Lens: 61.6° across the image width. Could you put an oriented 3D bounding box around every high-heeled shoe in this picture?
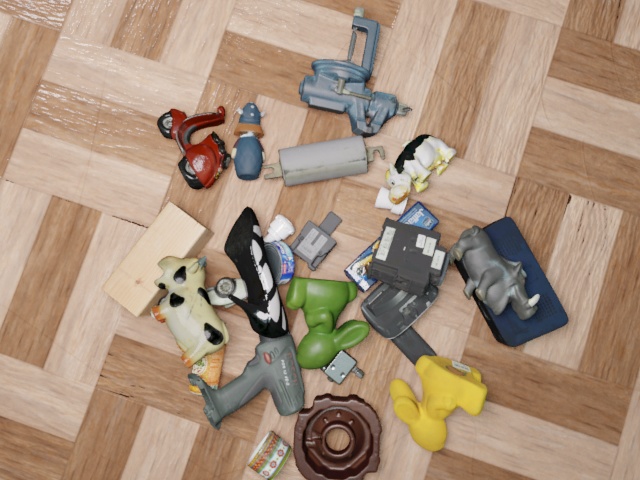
[{"bbox_3d":[-0.105,0.058,1.009,0.086,0.145,0.249,-26,44,34],"label":"high-heeled shoe"}]

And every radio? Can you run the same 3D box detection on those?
[{"bbox_3d":[0.358,0.083,1.034,0.131,0.073,0.229,-28,83,-1],"label":"radio"}]

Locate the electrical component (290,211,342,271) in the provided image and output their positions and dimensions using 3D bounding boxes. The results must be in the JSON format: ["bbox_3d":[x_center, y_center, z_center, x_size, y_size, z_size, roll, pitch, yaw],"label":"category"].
[{"bbox_3d":[-0.002,-0.003,1.061,0.075,0.048,0.119,42,88,4],"label":"electrical component"}]

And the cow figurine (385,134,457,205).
[{"bbox_3d":[0.177,-0.143,1.044,0.167,0.068,0.098,-37,74,-24],"label":"cow figurine"}]

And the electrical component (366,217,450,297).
[{"bbox_3d":[0.163,0.034,0.967,0.134,0.058,0.115,19,62,10],"label":"electrical component"}]

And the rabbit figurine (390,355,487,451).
[{"bbox_3d":[0.211,0.310,0.994,0.162,0.122,0.173,15,104,-4],"label":"rabbit figurine"}]

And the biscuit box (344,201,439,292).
[{"bbox_3d":[0.139,0.014,1.050,0.202,0.059,0.063,-43,84,-4],"label":"biscuit box"}]

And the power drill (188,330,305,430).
[{"bbox_3d":[-0.138,0.237,1.004,0.207,0.086,0.232,-23,90,-31],"label":"power drill"}]

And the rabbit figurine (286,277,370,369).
[{"bbox_3d":[0.007,0.159,1.019,0.159,0.121,0.170,6,87,-9],"label":"rabbit figurine"}]

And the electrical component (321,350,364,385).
[{"bbox_3d":[0.038,0.248,1.047,0.094,0.021,0.063,37,86,4],"label":"electrical component"}]

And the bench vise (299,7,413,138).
[{"bbox_3d":[0.079,-0.331,1.058,0.224,0.129,0.240,11,91,4],"label":"bench vise"}]

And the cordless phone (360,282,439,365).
[{"bbox_3d":[0.184,0.151,1.037,0.146,0.089,0.184,-43,96,-5],"label":"cordless phone"}]

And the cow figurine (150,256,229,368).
[{"bbox_3d":[-0.229,0.113,0.953,0.127,0.085,0.195,-31,81,-17],"label":"cow figurine"}]

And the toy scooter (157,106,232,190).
[{"bbox_3d":[-0.233,-0.197,1.074,0.135,0.075,0.184,-28,80,-3],"label":"toy scooter"}]

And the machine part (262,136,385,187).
[{"bbox_3d":[0.007,-0.157,1.062,0.243,0.079,0.079,-11,84,1],"label":"machine part"}]

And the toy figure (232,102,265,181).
[{"bbox_3d":[-0.145,-0.198,1.079,0.058,0.064,0.154,-8,76,38],"label":"toy figure"}]

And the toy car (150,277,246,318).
[{"bbox_3d":[-0.228,0.117,1.039,0.202,0.073,0.056,-18,83,-1],"label":"toy car"}]

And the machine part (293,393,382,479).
[{"bbox_3d":[0.033,0.376,1.017,0.179,0.056,0.179,0,85,2],"label":"machine part"}]

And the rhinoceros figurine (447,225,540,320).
[{"bbox_3d":[0.312,0.064,0.969,0.112,0.073,0.190,-33,81,-12],"label":"rhinoceros figurine"}]
